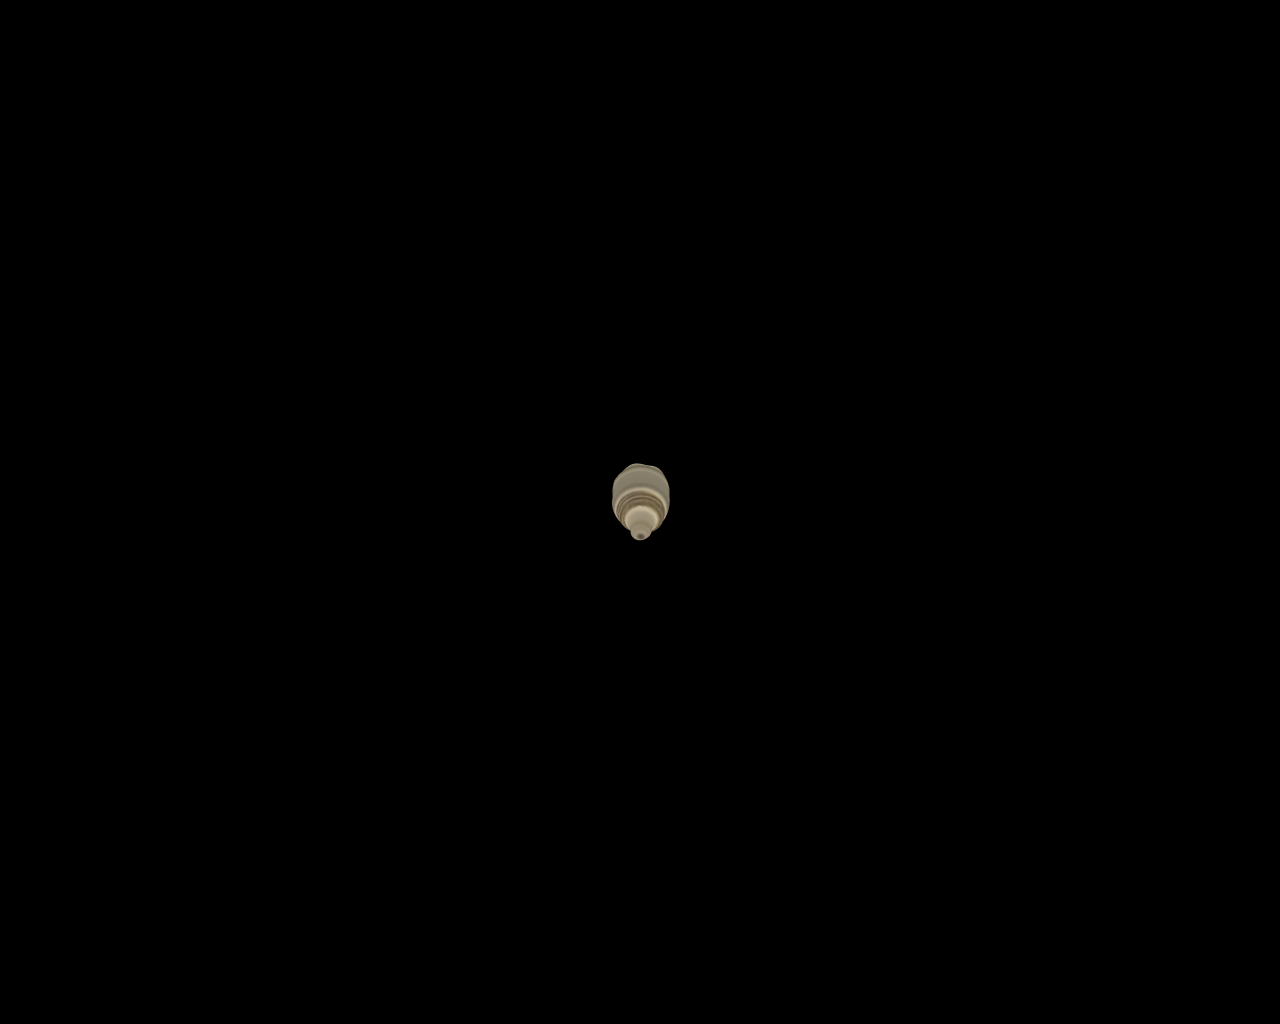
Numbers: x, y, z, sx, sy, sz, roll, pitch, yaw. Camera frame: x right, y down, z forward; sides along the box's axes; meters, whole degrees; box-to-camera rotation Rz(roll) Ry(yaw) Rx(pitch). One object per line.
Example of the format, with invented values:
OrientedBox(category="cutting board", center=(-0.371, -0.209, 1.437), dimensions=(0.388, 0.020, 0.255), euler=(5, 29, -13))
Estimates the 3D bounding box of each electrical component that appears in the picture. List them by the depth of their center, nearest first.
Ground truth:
OrientedBox(category="electrical component", center=(0.001, -0.003, 0.650), dimensions=(0.035, 0.035, 0.061), euler=(0, 34, 0))
